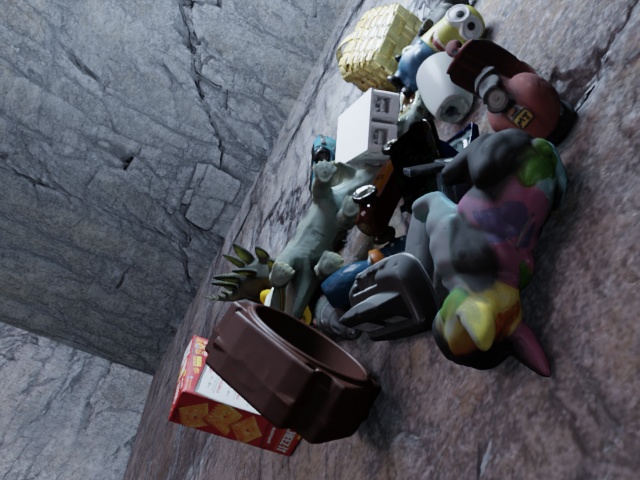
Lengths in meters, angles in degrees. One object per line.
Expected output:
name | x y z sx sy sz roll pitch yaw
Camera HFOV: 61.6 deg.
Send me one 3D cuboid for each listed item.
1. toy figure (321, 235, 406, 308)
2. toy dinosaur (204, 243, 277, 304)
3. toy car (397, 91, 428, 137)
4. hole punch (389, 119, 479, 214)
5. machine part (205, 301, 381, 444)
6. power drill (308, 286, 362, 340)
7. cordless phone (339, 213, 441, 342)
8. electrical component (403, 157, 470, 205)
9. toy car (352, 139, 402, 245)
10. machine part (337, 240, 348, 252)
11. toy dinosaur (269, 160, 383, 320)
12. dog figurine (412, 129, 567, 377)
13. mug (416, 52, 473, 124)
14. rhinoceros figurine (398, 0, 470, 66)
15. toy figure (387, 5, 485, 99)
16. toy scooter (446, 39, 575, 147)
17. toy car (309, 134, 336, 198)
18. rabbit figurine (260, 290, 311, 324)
toy figure | 0.075 0.045 0.808 0.154 0.057 0.064 -31 65 5
toy dinosaur | -0.138 0.094 1.219 0.471 0.198 0.105 -40 26 53
toy car | 0.169 -0.234 0.982 0.073 0.056 0.201 -29 38 64
hole punch | 0.170 -0.101 0.762 0.142 0.092 0.115 -29 70 59
machine part | -0.032 0.166 0.704 0.202 0.201 0.087 34 92 29
power drill | -0.010 0.176 0.900 0.232 0.086 0.207 -117 50 -72
cordless phone | 0.103 0.034 0.716 0.146 0.089 0.184 -38 33 60
electrical component | 0.163 -0.072 0.635 0.075 0.119 0.047 -124 22 -75
toy car | 0.102 -0.079 0.833 0.053 0.089 0.202 -11 34 35
machine part | 0.034 -0.028 1.146 0.084 0.039 0.139 -44 22 32
toy dinosaur | 0.000 0.004 0.939 0.404 0.131 0.192 -59 -9 -9
dog figurine | 0.174 0.017 0.513 0.191 0.108 0.219 -50 25 34
mug | 0.208 -0.240 0.843 0.109 0.081 0.107 -50 32 42
rhinoceros figurine | 0.224 -0.399 1.044 0.190 0.073 0.112 -59 5 29
toy figure | 0.198 -0.322 0.917 0.180 0.082 0.089 -43 21 17
toy scooter | 0.210 -0.179 0.627 0.075 0.135 0.184 -53 21 33
toy car | 0.029 -0.158 1.227 0.109 0.103 0.161 -106 18 -75
rabbit figurine | -0.093 0.183 1.088 0.173 0.122 0.162 -9 78 48
